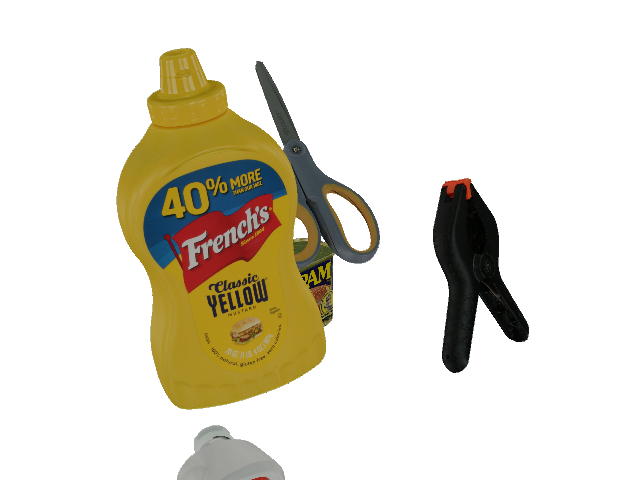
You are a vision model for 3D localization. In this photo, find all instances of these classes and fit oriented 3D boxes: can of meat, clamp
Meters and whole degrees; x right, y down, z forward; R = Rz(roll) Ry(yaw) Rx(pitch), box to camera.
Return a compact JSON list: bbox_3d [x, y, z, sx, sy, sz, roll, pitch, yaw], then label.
[{"bbox_3d":[-0.030,0.054,1.109,0.058,0.084,0.101,17,27,36],"label":"can of meat"},{"bbox_3d":[0.133,0.033,0.965,0.039,0.171,0.120,-13,11,39],"label":"clamp"}]

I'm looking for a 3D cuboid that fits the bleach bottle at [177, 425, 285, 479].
[{"bbox_3d":[-0.055,0.217,0.718,0.102,0.068,0.251,-12,33,-13],"label":"bleach bottle"}]

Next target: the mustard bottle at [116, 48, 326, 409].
[{"bbox_3d":[-0.057,-0.008,0.575,0.096,0.191,0.058,-16,24,-15],"label":"mustard bottle"}]

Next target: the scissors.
[{"bbox_3d":[-0.031,-0.055,0.834,0.096,0.202,0.016,-28,-23,-22],"label":"scissors"}]
